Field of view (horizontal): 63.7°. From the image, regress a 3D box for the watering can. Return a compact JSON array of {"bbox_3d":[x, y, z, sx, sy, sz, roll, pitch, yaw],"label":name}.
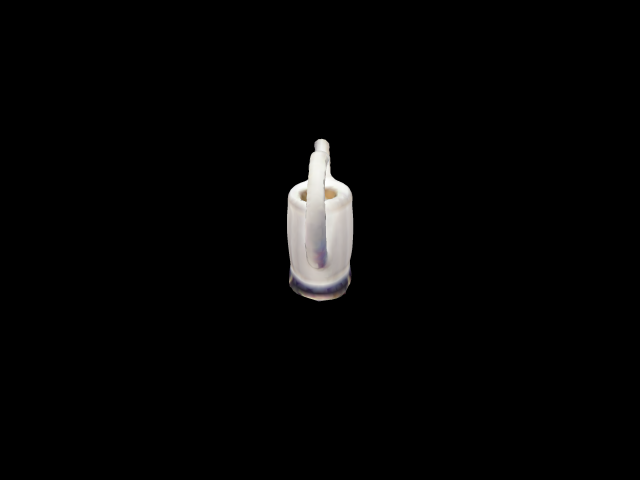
[{"bbox_3d":[0.003,-0.043,0.850,0.104,0.221,0.353,1,21,2],"label":"watering can"}]
